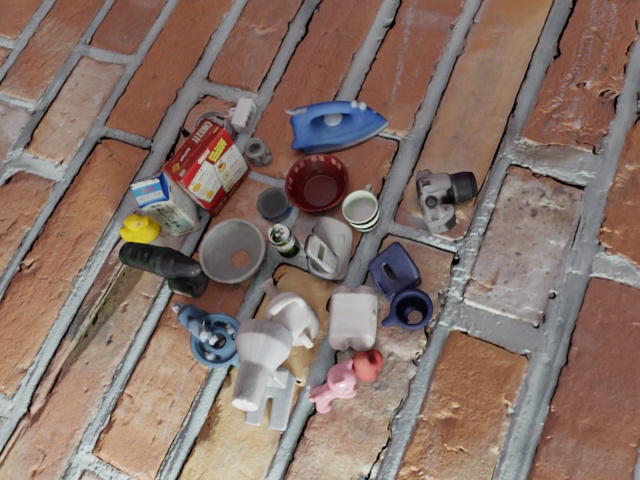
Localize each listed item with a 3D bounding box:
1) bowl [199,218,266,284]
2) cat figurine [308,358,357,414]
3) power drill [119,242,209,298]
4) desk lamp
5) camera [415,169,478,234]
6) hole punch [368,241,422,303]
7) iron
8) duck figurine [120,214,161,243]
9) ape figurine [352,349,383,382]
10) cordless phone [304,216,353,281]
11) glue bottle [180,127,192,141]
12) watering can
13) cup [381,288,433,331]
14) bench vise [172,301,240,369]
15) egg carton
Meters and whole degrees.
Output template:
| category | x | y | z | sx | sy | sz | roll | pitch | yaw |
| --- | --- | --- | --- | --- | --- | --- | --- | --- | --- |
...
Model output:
| category | x | y | z | sx | sy | sz | roll | pitch | yaw |
| --- | --- | --- | --- | --- | --- | --- | --- | --- | --- |
| bowl | -0.204 | 0.035 | 1.398 | 0.167 | 0.075 | 0.167 | -4 | 68 | 11 |
| cat figurine | 0.030 | 0.310 | 1.218 | 0.128 | 0.118 | 0.067 | -32 | 66 | -1 |
| power drill | -0.344 | 0.068 | 1.342 | 0.229 | 0.209 | 0.076 | 13 | 72 | 17 |
| desk lamp | -0.118 | 0.286 | 1.206 | 0.117 | 0.214 | 0.203 | 5 | 70 | 14 |
| camera | 0.297 | -0.106 | 1.332 | 0.136 | 0.101 | 0.143 | -13 | 67 | 7 |
| hole punch | 0.167 | 0.074 | 1.295 | 0.101 | 0.091 | 0.108 | -31 | 66 | -1 |
| iron | 0.040 | -0.309 | 1.443 | 0.258 | 0.142 | 0.118 | -10 | 67 | 8 |
| duck figurine | -0.474 | -0.036 | 1.477 | 0.104 | 0.086 | 0.077 | -13 | 67 | 7 |
| ape figurine | 0.095 | 0.265 | 1.236 | 0.077 | 0.092 | 0.076 | 0 | 69 | 12 |
| cordless phone | 0.012 | 0.005 | 1.303 | 0.094 | 0.185 | 0.147 | 3 | 70 | 14 |
| glue bottle | -0.317 | -0.240 | 1.475 | 0.078 | 0.173 | 0.037 | 7 | 71 | 15 |
| watering can | -0.075 | 0.161 | 1.256 | 0.172 | 0.194 | 0.101 | 28 | 77 | 21 |
| cup | 0.191 | 0.167 | 1.252 | 0.118 | 0.095 | 0.091 | -29 | 66 | 0 |
| bench vise | -0.265 | 0.207 | 1.265 | 0.207 | 0.220 | 0.121 | 16 | 73 | 17 |
| egg carton | 0.075 | 0.175 | 1.287 | 0.107 | 0.069 | 0.150 | -2 | 69 | 12 |
